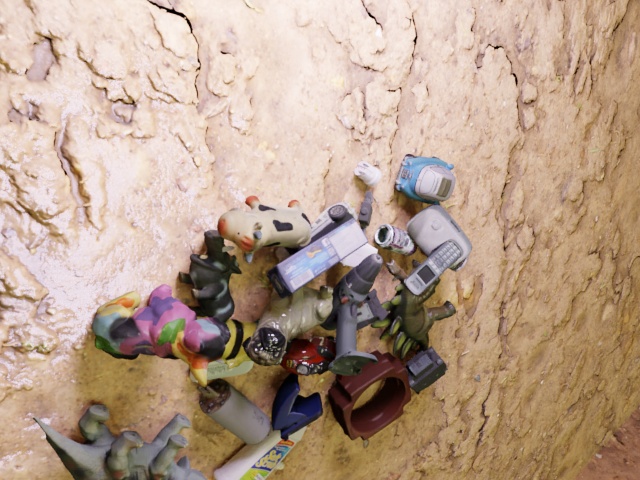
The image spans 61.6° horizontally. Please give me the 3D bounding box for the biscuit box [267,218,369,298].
[{"bbox_3d":[-0.003,0.033,1.024,0.203,0.063,0.059,-32,89,-29],"label":"biscuit box"}]

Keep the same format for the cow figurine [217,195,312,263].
[{"bbox_3d":[-0.099,-0.019,0.978,0.195,0.127,0.085,4,126,-40],"label":"cow figurine"}]

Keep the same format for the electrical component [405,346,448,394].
[{"bbox_3d":[0.277,0.347,1.434,0.115,0.058,0.134,-40,146,0],"label":"electrical component"}]

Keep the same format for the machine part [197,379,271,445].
[{"bbox_3d":[-0.178,0.368,1.144,0.079,0.079,0.243,-44,129,-12],"label":"machine part"}]

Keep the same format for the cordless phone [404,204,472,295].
[{"bbox_3d":[0.236,0.023,1.212,0.184,0.089,0.146,-42,95,-15],"label":"cordless phone"}]

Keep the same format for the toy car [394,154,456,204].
[{"bbox_3d":[0.251,-0.134,1.212,0.161,0.103,0.109,9,105,-41],"label":"toy car"}]

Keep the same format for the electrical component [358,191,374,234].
[{"bbox_3d":[0.098,-0.056,1.160,0.063,0.021,0.094,43,61,-77],"label":"electrical component"}]

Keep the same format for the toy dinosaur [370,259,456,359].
[{"bbox_3d":[0.237,0.199,1.365,0.198,0.105,0.470,-40,135,-5],"label":"toy dinosaur"}]

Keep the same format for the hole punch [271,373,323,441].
[{"bbox_3d":[-0.065,0.366,1.201,0.116,0.142,0.092,-36,103,1],"label":"hole punch"}]

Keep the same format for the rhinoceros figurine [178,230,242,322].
[{"bbox_3d":[-0.196,0.074,0.993,0.112,0.073,0.190,-17,121,-29],"label":"rhinoceros figurine"}]

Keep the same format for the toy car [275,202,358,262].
[{"bbox_3d":[-0.002,-0.003,1.115,0.202,0.056,0.073,-38,127,-19],"label":"toy car"}]

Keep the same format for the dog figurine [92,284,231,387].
[{"bbox_3d":[-0.260,0.165,0.893,0.191,0.219,0.108,-16,117,-32],"label":"dog figurine"}]

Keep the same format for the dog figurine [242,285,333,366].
[{"bbox_3d":[-0.056,0.175,1.069,0.172,0.121,0.190,30,63,-26],"label":"dog figurine"}]

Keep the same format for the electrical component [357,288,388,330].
[{"bbox_3d":[0.088,0.168,1.247,0.074,0.119,0.048,61,28,-1],"label":"electrical component"}]

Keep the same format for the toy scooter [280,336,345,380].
[{"bbox_3d":[0.002,0.267,1.194,0.184,0.135,0.075,0,112,-36],"label":"toy scooter"}]

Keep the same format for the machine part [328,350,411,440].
[{"bbox_3d":[0.128,0.396,1.374,0.201,0.087,0.201,-28,129,-18],"label":"machine part"}]

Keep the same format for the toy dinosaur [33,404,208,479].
[{"bbox_3d":[-0.369,0.422,1.008,0.404,0.131,0.192,26,94,-35],"label":"toy dinosaur"}]

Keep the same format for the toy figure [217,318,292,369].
[{"bbox_3d":[-0.143,0.200,1.090,0.180,0.082,0.089,1,98,-33],"label":"toy figure"}]

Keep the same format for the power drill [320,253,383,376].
[{"bbox_3d":[0.067,0.163,1.119,0.086,0.207,0.232,12,141,-27],"label":"power drill"}]
